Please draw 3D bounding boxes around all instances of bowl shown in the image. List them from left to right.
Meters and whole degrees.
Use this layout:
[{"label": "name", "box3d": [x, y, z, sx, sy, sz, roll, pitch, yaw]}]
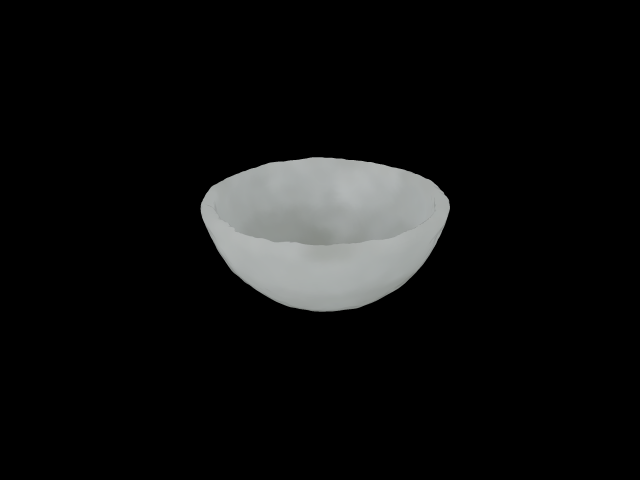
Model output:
[{"label": "bowl", "box3d": [0.004, 0.001, 0.400, 0.167, 0.075, 0.167, 0, 26, 0]}]
